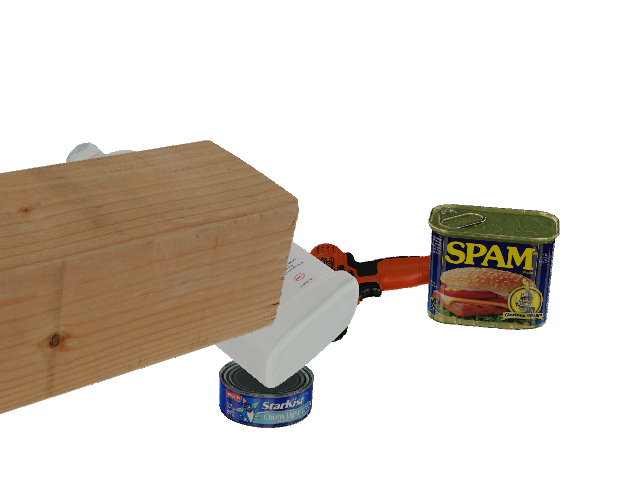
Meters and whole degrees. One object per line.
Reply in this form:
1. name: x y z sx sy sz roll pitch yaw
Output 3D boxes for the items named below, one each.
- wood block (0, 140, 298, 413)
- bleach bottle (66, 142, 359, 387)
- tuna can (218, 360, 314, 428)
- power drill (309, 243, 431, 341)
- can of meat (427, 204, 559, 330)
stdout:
1. wood block: -0.122 0.014 0.583 0.205 0.091 0.090 -15 38 -42
2. bleach bottle: -0.096 -0.001 0.810 0.251 0.068 0.102 38 56 23
3. tuna can: -0.049 0.136 0.962 0.086 0.034 0.086 3 16 -1
4. power drill: 0.076 0.056 1.230 0.187 0.057 0.184 -2 28 -1
5. can of meat: 0.136 0.022 0.857 0.102 0.084 0.057 5 24 9
